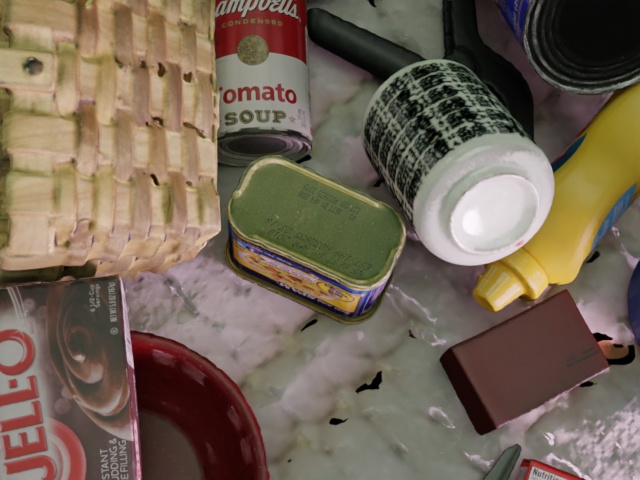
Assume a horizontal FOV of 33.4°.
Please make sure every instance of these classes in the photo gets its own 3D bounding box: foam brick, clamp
[{"bbox_3d":[0.116,0.072,0.616,0.078,0.051,0.053,-25,78,-9],"label":"foam brick"},{"bbox_3d":[0.086,-0.112,0.673,0.120,0.039,0.171,-40,83,-7],"label":"clamp"}]

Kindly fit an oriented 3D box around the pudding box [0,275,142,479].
[{"bbox_3d":[-0.140,0.079,0.547,0.090,0.039,0.113,-6,75,-4],"label":"pudding box"}]

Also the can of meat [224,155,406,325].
[{"bbox_3d":[-0.004,0.001,0.612,0.102,0.084,0.057,24,75,4],"label":"can of meat"}]

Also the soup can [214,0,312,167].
[{"bbox_3d":[-0.040,-0.102,0.646,0.068,0.068,0.102,-2,78,-4],"label":"soup can"}]

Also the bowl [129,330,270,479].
[{"bbox_3d":[-0.109,0.133,0.584,0.162,0.055,0.162,1,74,-3],"label":"bowl"}]

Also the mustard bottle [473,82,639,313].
[{"bbox_3d":[0.157,-0.031,0.623,0.058,0.096,0.191,42,76,8],"label":"mustard bottle"}]

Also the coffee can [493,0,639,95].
[{"bbox_3d":[0.142,-0.164,0.607,0.102,0.103,0.140,-10,44,-6],"label":"coffee can"}]

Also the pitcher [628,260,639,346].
[{"bbox_3d":[0.257,0.015,0.540,0.145,0.243,0.149,-33,79,-12],"label":"pitcher"}]

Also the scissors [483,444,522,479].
[{"bbox_3d":[0.038,0.193,0.596,0.096,0.016,0.201,21,74,2],"label":"scissors"}]

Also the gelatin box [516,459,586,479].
[{"bbox_3d":[0.136,0.177,0.599,0.073,0.030,0.089,21,77,2],"label":"gelatin box"}]
